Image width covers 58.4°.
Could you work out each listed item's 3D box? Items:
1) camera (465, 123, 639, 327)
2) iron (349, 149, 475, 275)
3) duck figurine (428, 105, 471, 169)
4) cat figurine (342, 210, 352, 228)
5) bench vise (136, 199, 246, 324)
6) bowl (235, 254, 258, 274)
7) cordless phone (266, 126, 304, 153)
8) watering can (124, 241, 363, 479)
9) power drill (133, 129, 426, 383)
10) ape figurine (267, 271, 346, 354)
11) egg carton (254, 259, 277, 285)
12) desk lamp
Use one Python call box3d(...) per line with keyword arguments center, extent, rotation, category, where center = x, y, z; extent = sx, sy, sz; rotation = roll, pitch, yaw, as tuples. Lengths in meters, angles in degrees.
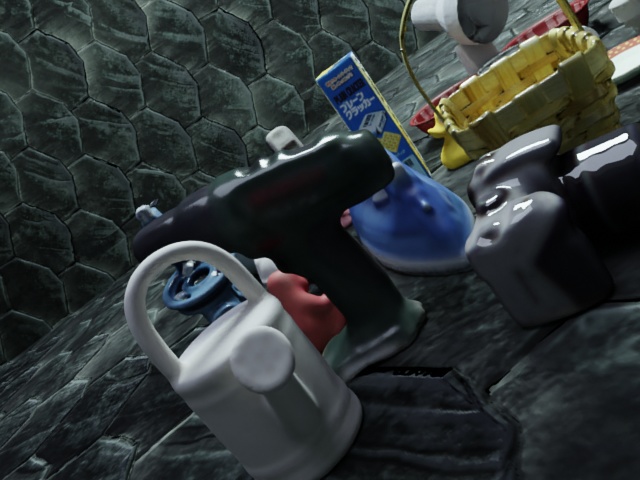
box3d(center=(0.181, -0.031, 0.409), extent=(0.136, 0.101, 0.143), rotation=(-27, 17, 35), category="camera")
box3d(center=(0.084, -0.054, 0.631), extent=(0.118, 0.141, 0.258), rotation=(-37, 14, -1), category="iron")
box3d(center=(0.202, -0.163, 0.813), extent=(0.104, 0.086, 0.077), rotation=(-37, 14, 1), category="duck figurine")
box3d(center=(-0.005, -0.065, 0.929), extent=(0.127, 0.118, 0.067), rotation=(-33, 15, 13), category="cat figurine")
box3d(center=(-0.201, 0.042, 0.847), extent=(0.122, 0.220, 0.207), rotation=(-43, 16, -24), category="bench vise")
box3d(center=(-0.099, 0.009, 1.008), extent=(0.167, 0.075, 0.167), rotation=(-34, 14, 10), category="bowl")
box3d(center=(-0.001, -0.146, 1.041), extent=(0.148, 0.185, 0.094), rotation=(-45, 16, -28), category="cordless phone")
box3d(center=(-0.057, 0.084, 0.421), extent=(0.172, 0.194, 0.101), rotation=(-22, 21, 46), category="watering can")
box3d(center=(-0.017, 0.020, 0.497), extent=(0.229, 0.208, 0.075), rotation=(-34, 15, 10), category="power drill")
box3d(center=(-0.018, 0.068, 0.590), extent=(0.077, 0.092, 0.076), rotation=(-23, 20, 43), category="ape figurine")
box3d(center=(-0.044, 0.023, 0.844), extent=(0.107, 0.069, 0.150), rotation=(-38, 14, -4), category="egg carton")
box3d(center=(0.263, -0.361, 1.036), extent=(0.118, 0.214, 0.202), rotation=(-41, 15, -15), category="desk lamp")
